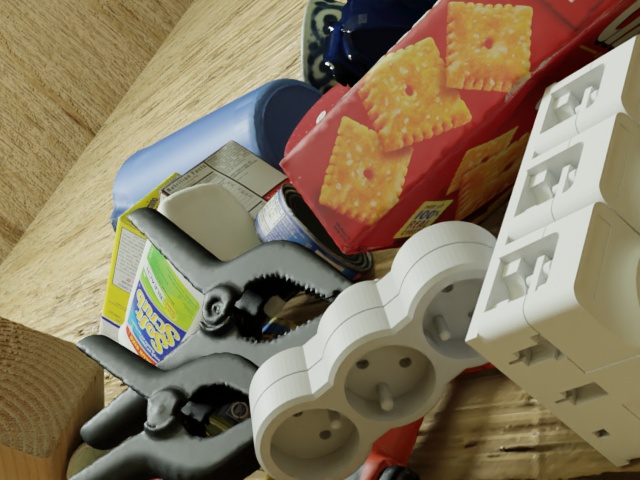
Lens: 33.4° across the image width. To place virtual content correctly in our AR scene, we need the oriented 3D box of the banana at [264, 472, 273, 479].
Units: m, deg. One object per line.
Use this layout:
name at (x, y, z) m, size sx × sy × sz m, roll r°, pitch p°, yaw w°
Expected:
banana at (0.010, 0.091, 0.622) m, size 0.197 × 0.037 × 0.070 m, roll -59°, pitch 19°, yaw -23°

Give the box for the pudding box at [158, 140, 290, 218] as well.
pudding box at (-0.059, -0.021, 0.849) m, size 0.089 × 0.114 × 0.039 m, roll -41°, pitch -25°, yaw -37°

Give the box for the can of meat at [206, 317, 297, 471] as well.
can of meat at (-0.047, 0.100, 0.708) m, size 0.084 × 0.057 × 0.102 m, roll -56°, pitch 19°, yaw -22°

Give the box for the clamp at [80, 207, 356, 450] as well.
clamp at (-0.057, 0.039, 0.659) m, size 0.210 × 0.036 × 0.164 m, roll -13°, pitch 62°, yaw 30°

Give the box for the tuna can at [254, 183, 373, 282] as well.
tuna can at (-0.005, 0.001, 0.753) m, size 0.034 × 0.086 × 0.086 m, roll -47°, pitch 18°, yaw 17°

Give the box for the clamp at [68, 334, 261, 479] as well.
clamp at (-0.085, 0.095, 0.608) m, size 0.172 × 0.039 × 0.120 m, roll -14°, pitch 59°, yaw 19°

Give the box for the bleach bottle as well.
bleach bottle at (-0.108, 0.067, 0.836) m, size 0.067 × 0.103 × 0.251 m, roll -22°, pitch -23°, yaw -33°

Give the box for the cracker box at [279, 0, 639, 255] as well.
cracker box at (0.105, -0.084, 0.567) m, size 0.214 × 0.072 × 0.163 m, roll -42°, pitch -17°, yaw 24°

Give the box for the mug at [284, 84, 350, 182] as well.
mug at (0.020, -0.058, 0.813) m, size 0.117 × 0.081 × 0.093 m, roll -52°, pitch 18°, yaw -4°

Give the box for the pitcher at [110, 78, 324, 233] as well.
pitcher at (-0.078, -0.066, 1.014) m, size 0.243 × 0.144 × 0.149 m, roll -22°, pitch 46°, yaw 49°

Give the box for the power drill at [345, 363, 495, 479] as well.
power drill at (0.042, 0.101, 0.497) m, size 0.185 × 0.057 × 0.187 m, roll -13°, pitch 40°, yaw 56°

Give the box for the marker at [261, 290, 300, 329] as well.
marker at (-0.049, 0.057, 0.682) m, size 0.121 × 0.020 × 0.020 m, roll -44°, pitch 19°, yaw 6°

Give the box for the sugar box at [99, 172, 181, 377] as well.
sugar box at (-0.151, 0.035, 0.949) m, size 0.093 × 0.048 × 0.176 m, roll -47°, pitch -17°, yaw -51°

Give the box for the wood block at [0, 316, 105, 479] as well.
wood block at (-0.219, 0.161, 0.800) m, size 0.206 × 0.090 × 0.090 m, roll 103°, pitch -172°, yaw -50°
